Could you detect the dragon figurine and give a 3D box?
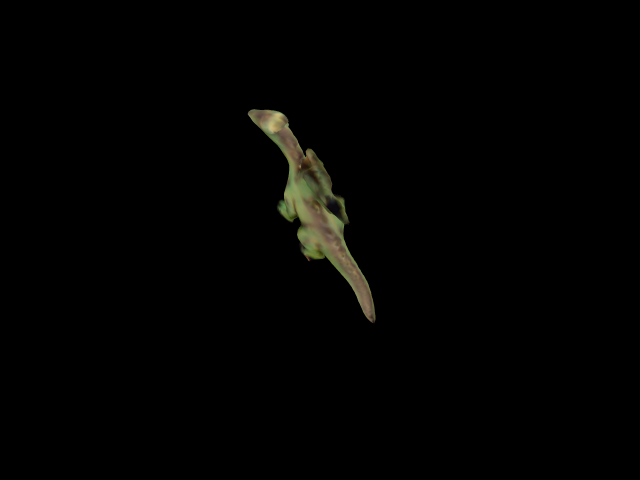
[{"bbox_3d":[0.003,-0.043,0.850,0.122,0.412,0.241,-31,-7,-3],"label":"dragon figurine"}]
